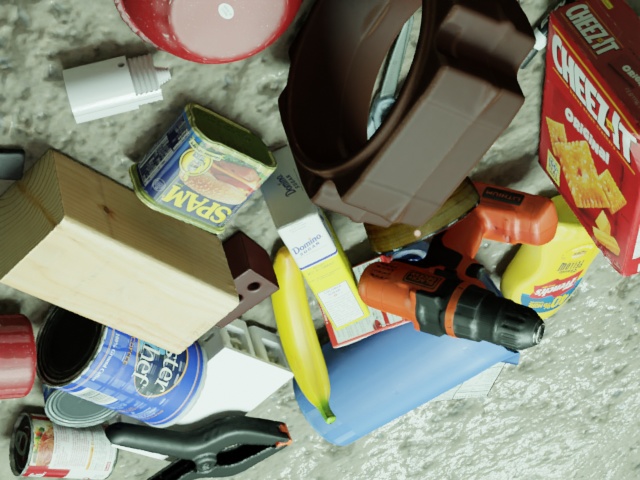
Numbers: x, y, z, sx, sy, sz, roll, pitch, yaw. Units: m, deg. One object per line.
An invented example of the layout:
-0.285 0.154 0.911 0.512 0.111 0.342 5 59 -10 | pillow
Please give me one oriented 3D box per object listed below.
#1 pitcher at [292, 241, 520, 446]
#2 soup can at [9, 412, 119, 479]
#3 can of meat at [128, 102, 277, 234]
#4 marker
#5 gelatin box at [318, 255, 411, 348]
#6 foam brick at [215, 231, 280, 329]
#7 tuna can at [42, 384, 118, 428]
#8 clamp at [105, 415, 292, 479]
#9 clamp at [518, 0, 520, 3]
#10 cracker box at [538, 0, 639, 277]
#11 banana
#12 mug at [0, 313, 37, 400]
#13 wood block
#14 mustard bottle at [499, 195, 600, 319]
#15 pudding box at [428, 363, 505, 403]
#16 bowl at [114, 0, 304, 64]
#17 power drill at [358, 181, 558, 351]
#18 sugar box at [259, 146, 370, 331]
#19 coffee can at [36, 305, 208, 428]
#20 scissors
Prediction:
0.083 0.117 1.172 0.243 0.149 0.144 -36 153 22 | pitcher
-0.280 0.227 1.171 0.102 0.068 0.069 11 130 -33 | soup can
-0.101 -0.063 0.934 0.101 0.057 0.084 23 120 -41 | can of meat
0.212 -0.197 0.945 0.020 0.020 0.121 19 126 -38 | marker
0.045 0.063 1.108 0.089 0.073 0.030 -23 170 23 | gelatin box
-0.088 0.040 1.057 0.078 0.051 0.053 -35 138 16 | foam brick
-0.251 0.161 1.136 0.086 0.034 0.086 -12 139 -11 | tuna can
-0.135 0.229 1.162 0.209 0.036 0.164 -15 140 -11 | clamp
0.121 -0.147 0.943 0.120 0.039 0.172 -16 138 -31 | clamp
0.265 -0.090 0.958 0.072 0.164 0.213 -23 146 -6 | cracker box
-0.019 0.093 1.115 0.037 0.070 0.198 -24 108 -25 | banana
-0.324 0.114 1.020 0.081 0.093 0.117 0 167 -31 | mug
-0.181 0.015 0.959 0.090 0.091 0.205 -40 136 20 | wood block
0.253 0.034 1.191 0.096 0.058 0.192 -7 139 -28 | mustard bottle
0.178 0.151 1.306 0.089 0.039 0.114 -3 139 -22 | pudding box
-0.074 -0.188 0.805 0.162 0.055 0.162 -12 139 -11 | bowl
0.155 0.022 1.015 0.187 0.185 0.057 -44 139 -39 | power drill
-0.006 0.001 1.016 0.048 0.093 0.176 -24 141 1 | sugar box
-0.195 0.118 1.058 0.103 0.103 0.140 -38 137 19 | coffee can
0.072 -0.118 0.978 0.096 0.016 0.202 6 133 -31 | scissors
